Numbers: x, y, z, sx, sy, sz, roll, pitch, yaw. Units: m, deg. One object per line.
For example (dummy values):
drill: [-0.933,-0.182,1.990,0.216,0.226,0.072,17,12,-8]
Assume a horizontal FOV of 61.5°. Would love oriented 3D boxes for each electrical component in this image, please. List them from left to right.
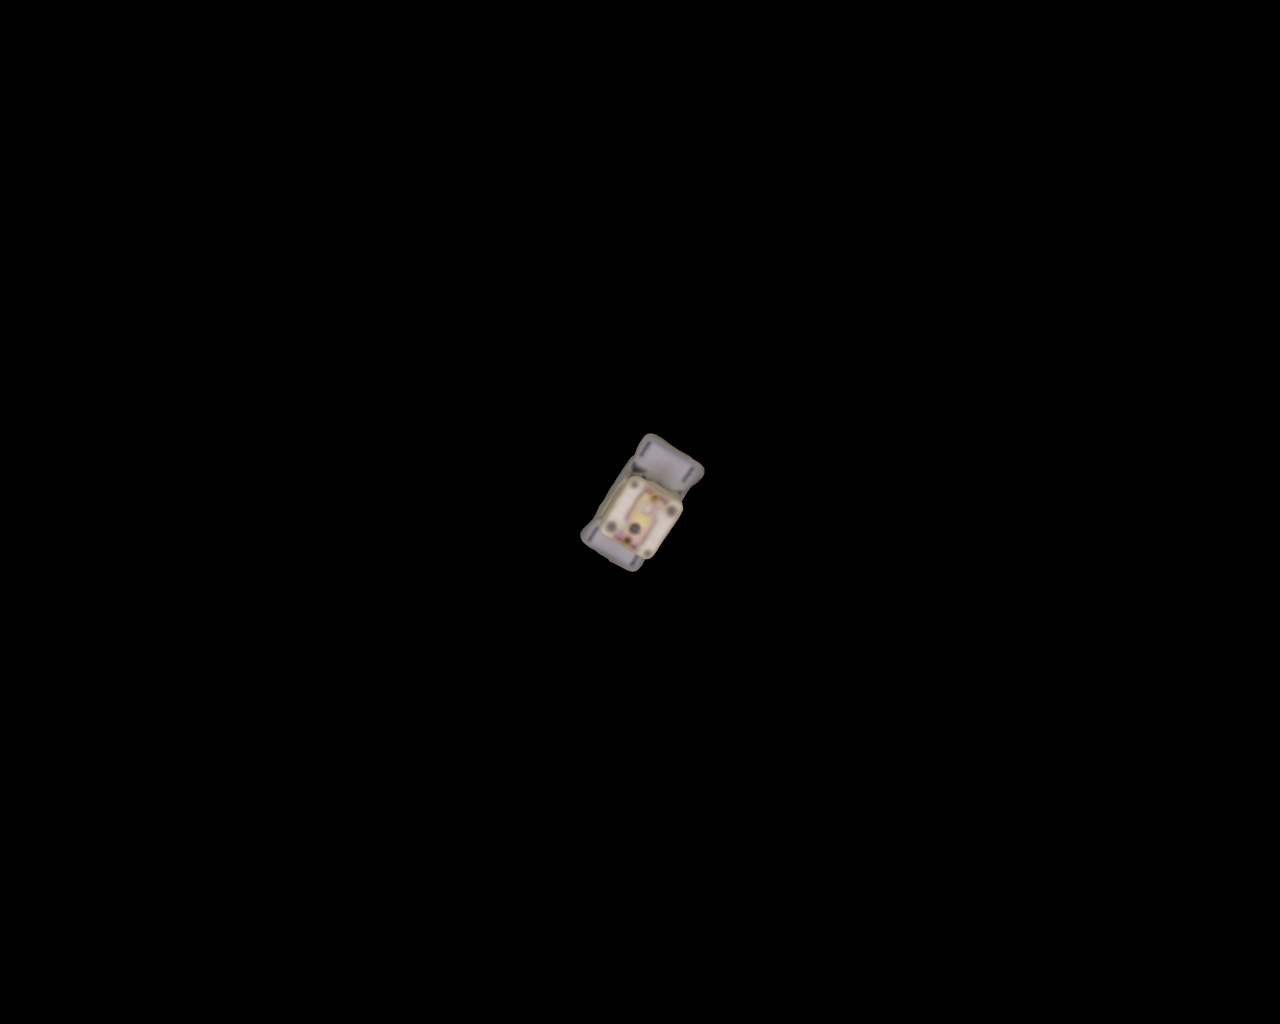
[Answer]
electrical component: [0.001,-0.003,0.650,0.042,0.081,0.064,31,12,-7]
